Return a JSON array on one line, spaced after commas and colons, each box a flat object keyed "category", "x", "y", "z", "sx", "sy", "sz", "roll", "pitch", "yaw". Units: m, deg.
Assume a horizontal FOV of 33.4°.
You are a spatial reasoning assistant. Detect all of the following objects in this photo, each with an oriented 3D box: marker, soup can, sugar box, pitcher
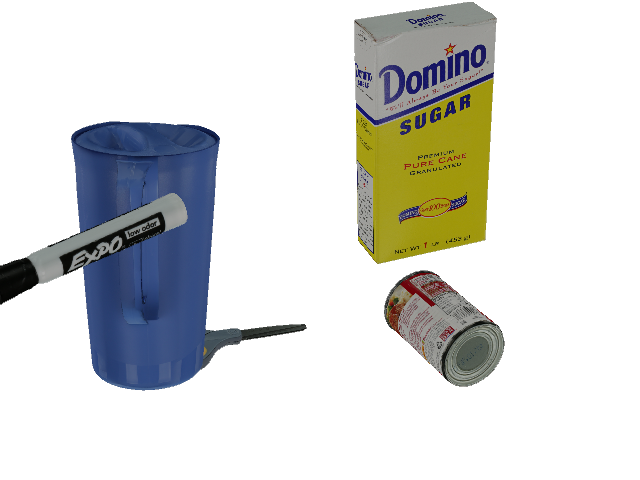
[{"category": "marker", "x": -0.126, "y": 0.004, "z": 0.573, "sx": 0.120, "sy": 0.020, "sz": 0.020, "roll": -26, "pitch": 14, "yaw": -32}, {"category": "soup can", "x": 0.114, "y": 0.080, "z": 0.983, "sx": 0.068, "sy": 0.068, "sz": 0.102, "roll": 0, "pitch": 25, "yaw": -31}, {"category": "sugar box", "x": 0.074, "y": -0.075, "z": 0.766, "sx": 0.093, "sy": 0.176, "sz": 0.048, "roll": -13, "pitch": 34, "yaw": -16}, {"category": "pitcher", "x": -0.164, "y": 0.017, "z": 0.996, "sx": 0.145, "sy": 0.243, "sz": 0.148, "roll": 19, "pitch": 25, "yaw": 39}]

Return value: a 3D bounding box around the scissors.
[{"category": "scissors", "x": -0.102, "y": 0.117, "z": 1.186, "sx": 0.201, "sy": 0.016, "sz": 0.096, "roll": 3, "pitch": 27, "yaw": -17}]
